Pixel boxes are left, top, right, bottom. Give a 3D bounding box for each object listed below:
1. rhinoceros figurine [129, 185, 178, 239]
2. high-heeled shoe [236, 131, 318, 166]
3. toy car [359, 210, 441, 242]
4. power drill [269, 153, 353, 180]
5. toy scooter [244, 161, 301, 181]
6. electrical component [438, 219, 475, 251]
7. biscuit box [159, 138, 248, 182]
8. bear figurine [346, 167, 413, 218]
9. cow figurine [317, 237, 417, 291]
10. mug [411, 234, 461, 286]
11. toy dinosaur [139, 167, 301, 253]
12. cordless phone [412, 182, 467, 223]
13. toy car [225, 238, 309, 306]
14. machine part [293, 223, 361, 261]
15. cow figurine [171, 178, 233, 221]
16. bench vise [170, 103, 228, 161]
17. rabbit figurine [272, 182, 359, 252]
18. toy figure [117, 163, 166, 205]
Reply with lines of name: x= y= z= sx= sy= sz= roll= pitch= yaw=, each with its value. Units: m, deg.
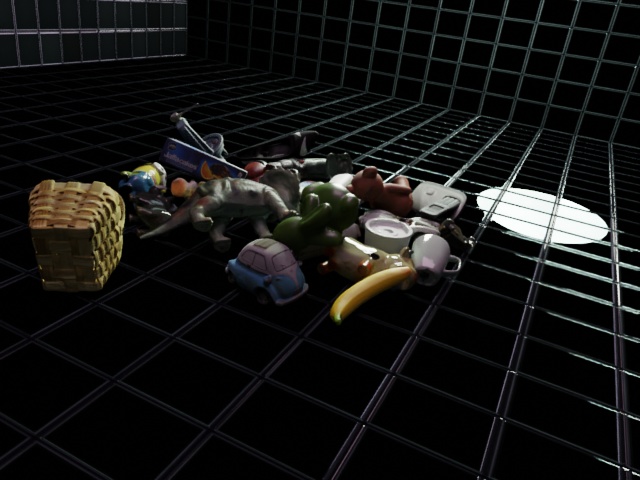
rhinoceros figurine: x=-0.375 y=-0.071 z=1.216 sx=0.112 sy=0.073 sz=0.190 roll=-5 pitch=28 yaw=-22
high-heeled shoe: x=-0.133 y=-0.282 z=1.612 sx=0.145 sy=0.249 sz=0.086 roll=12 pitch=59 yaw=-44
toy car: x=0.195 y=-0.033 z=1.317 sx=0.202 sy=0.056 sz=0.073 roll=13 pitch=26 yaw=10
power drill: x=-0.025 y=-0.204 z=1.554 sx=0.232 sy=0.086 sz=0.207 roll=-8 pitch=2 yaw=-44
toy scooter: x=-0.155 y=-0.154 z=1.454 sx=0.184 sy=0.075 sz=0.135 roll=14 pitch=46 yaw=33
electrical component: x=0.327 y=-0.013 z=1.284 sx=0.102 sy=0.045 sz=0.078 roll=39 pitch=33 yaw=-19
biscuit box: x=-0.278 y=-0.176 z=1.287 sx=0.203 sy=0.062 sz=0.059 roll=23 pitch=5 yaw=-5
bear figurine: x=0.146 y=-0.128 z=1.377 sx=0.195 sy=0.120 sz=0.132 roll=29 pitch=26 yaw=-30
cow figurine: x=0.107 y=0.050 z=1.092 sx=0.195 sy=0.085 sz=0.127 roll=22 pitch=35 yaw=29
mug: x=0.240 y=0.053 z=1.134 sx=0.110 sy=0.080 sz=0.107 roll=20 pitch=37 yaw=8
toy dinosaur: x=-0.188 y=-0.078 z=1.171 sx=0.405 sy=0.131 sz=0.192 roll=1 pitch=42 yaw=-27
cordless phone: x=0.285 y=-0.088 z=1.405 sx=0.147 sy=0.088 sz=0.184 roll=24 pitch=26 yaw=31
toy car: x=-0.098 y=0.049 z=1.009 sx=0.162 sy=0.102 sz=0.109 roll=26 pitch=30 yaw=30
machine part: x=-0.002 y=-0.004 z=1.174 sx=0.243 sy=0.079 sz=0.079 roll=-15 pitch=33 yaw=-37
cow figurine: x=-0.270 y=-0.104 z=1.291 sx=0.167 sy=0.068 sz=0.098 roll=25 pitch=8 yaw=-2
bench vise: x=-0.296 y=-0.222 z=1.381 sx=0.129 sy=0.240 sz=0.224 roll=-34 pitch=39 yaw=4
rabbit figurine: x=-0.008 y=-0.026 z=1.050 sx=0.170 sy=0.121 sz=0.159 roll=-35 pitch=22 yaw=-21
toy figure: x=-0.450 y=-0.143 z=1.341 sx=0.089 sy=0.082 sz=0.180 roll=12 pitch=28 yaw=6
